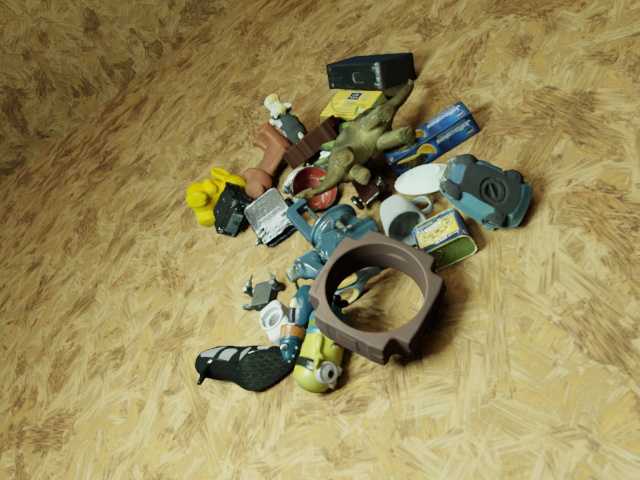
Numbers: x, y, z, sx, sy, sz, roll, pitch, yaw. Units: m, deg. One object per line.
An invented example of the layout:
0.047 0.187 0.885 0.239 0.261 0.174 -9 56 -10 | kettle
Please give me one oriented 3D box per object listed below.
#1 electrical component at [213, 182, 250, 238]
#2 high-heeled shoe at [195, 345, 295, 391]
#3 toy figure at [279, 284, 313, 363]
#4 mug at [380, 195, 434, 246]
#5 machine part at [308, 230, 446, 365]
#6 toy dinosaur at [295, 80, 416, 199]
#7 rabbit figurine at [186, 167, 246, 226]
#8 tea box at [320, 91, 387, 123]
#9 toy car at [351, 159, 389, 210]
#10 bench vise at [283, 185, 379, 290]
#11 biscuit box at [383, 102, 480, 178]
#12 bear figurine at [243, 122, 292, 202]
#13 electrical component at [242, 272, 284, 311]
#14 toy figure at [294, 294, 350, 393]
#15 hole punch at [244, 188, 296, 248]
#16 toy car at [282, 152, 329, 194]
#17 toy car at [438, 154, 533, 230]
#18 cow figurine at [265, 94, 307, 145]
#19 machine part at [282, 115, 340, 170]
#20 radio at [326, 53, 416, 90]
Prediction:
-0.238 -0.076 1.438 0.114 0.058 0.134 -64 31 22 | electrical component
-0.148 0.245 1.114 0.249 0.086 0.145 -13 12 8 | high-heeled shoe
-0.041 0.163 1.037 0.058 0.064 0.154 128 165 -64 | toy figure
0.169 -0.054 1.076 0.109 0.080 0.107 -40 30 9 | mug
0.099 0.098 0.933 0.201 0.087 0.201 24 65 23 | machine part
0.103 -0.232 1.182 0.471 0.105 0.199 -43 23 -23 | toy dinosaur
-0.285 -0.136 1.547 0.173 0.121 0.162 -21 32 8 | rabbit figurine
0.094 -0.334 1.406 0.170 0.068 0.098 17 68 49 | tea box
0.100 -0.138 1.234 0.089 0.053 0.202 -40 34 12 | toy car
-0.005 -0.009 1.139 0.223 0.128 0.241 -39 56 -5 | bench vise
0.241 -0.216 1.173 0.203 0.062 0.059 -33 40 15 | biscuit box
-0.161 -0.201 1.471 0.196 0.132 0.120 -54 9 -19 | bear figurine
-0.131 0.115 1.211 0.102 0.045 0.078 -11 47 35 | electrical component
0.007 0.192 0.993 0.089 0.082 0.180 -27 45 49 | toy figure
-0.108 -0.050 1.326 0.142 0.092 0.116 -34 69 9 | hole punch
-0.013 -0.177 1.348 0.202 0.056 0.073 -31 11 15 | toy car
0.287 -0.080 0.970 0.103 0.162 0.109 108 -174 -76 | toy car
-0.088 -0.321 1.475 0.068 0.167 0.098 -42 36 -6 | cow figurine
-0.019 -0.248 1.382 0.179 0.056 0.179 -37 9 7 | machine part
0.129 -0.447 1.433 0.131 0.073 0.230 -28 27 -31 | radio
